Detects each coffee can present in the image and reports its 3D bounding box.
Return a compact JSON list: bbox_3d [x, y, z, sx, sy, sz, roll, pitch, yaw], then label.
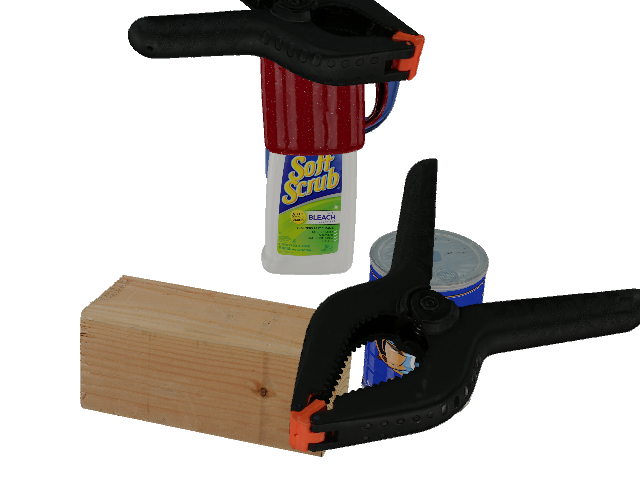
[{"bbox_3d":[0.091,0.074,0.952,0.103,0.140,0.103,2,28,-1],"label":"coffee can"}]

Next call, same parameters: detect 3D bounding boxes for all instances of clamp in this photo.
[{"bbox_3d":[0.053,0.037,0.585,0.209,0.036,0.165,-30,54,-27],"label":"clamp"},{"bbox_3d":[-0.027,-0.127,0.643,0.171,0.120,0.039,21,-37,14],"label":"clamp"}]

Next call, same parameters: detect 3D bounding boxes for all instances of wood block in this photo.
[{"bbox_3d":[-0.084,0.100,0.878,0.206,0.091,0.090,10,21,12],"label":"wood block"}]

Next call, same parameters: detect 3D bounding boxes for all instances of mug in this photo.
[{"bbox_3d":[0.004,-0.114,0.859,0.117,0.081,0.093,-10,15,-33],"label":"mug"}]

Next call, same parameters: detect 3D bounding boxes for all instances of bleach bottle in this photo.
[{"bbox_3d":[-0.014,-0.089,1.098,0.102,0.251,0.068,0,26,3],"label":"bleach bottle"}]

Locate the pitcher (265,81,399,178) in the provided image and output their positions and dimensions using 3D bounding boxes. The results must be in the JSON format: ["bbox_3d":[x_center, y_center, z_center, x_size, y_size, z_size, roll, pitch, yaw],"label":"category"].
[{"bbox_3d":[0.003,-0.180,1.318,0.144,0.243,0.149,-9,28,-28],"label":"pitcher"}]
